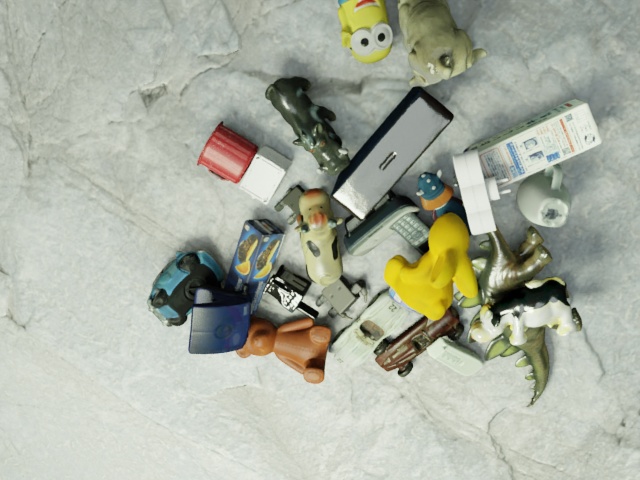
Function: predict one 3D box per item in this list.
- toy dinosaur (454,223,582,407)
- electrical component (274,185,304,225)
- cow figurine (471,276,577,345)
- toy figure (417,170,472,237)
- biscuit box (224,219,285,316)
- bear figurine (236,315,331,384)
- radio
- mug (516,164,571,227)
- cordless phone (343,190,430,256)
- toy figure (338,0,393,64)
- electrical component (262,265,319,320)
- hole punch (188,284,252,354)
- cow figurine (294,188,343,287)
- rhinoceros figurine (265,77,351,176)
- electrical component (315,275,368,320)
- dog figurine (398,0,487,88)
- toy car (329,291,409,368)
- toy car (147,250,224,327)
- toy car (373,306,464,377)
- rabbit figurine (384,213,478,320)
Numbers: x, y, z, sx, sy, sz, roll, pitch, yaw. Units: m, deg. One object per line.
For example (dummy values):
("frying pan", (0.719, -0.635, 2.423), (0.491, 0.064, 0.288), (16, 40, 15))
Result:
("toy dinosaur", (0.368, 0.136, 1.002), (0.199, 0.105, 0.470), (-23, 110, 23))
("electrical component", (-0.039, -0.073, 1.027), (0.094, 0.021, 0.063), (-40, 100, 21))
("cow figurine", (0.332, 0.119, 0.902), (0.167, 0.068, 0.098), (-15, 107, 16))
("toy figure", (0.218, -0.062, 0.959), (0.154, 0.064, 0.058), (49, 153, -23))
("biscuit box", (-0.138, 0.060, 1.062), (0.063, 0.059, 0.202), (37, 118, 34))
("bear figurine", (-0.079, 0.207, 1.090), (0.196, 0.132, 0.120), (12, 89, 0))
("radio", (0.118, -0.151, 0.911), (0.073, 0.131, 0.229), (39, 112, -9))
("mug", (0.390, -0.072, 0.911), (0.081, 0.107, 0.109), (15, 115, 2))
("cordless phone", (0.147, 0.002, 1.003), (0.146, 0.089, 0.184), (-41, 119, 21))
("toy figure", (0.071, -0.377, 0.862), (0.082, 0.089, 0.180), (-12, 100, 28))
("electrical component", (-0.048, 0.108, 1.066), (0.119, 0.075, 0.047), (33, 113, 6))
("hole punch", (-0.191, 0.156, 1.017), (0.116, 0.092, 0.142), (9, 109, -2))
("cow figurine", (-0.002, -0.003, 0.976), (0.085, 0.127, 0.194), (-11, 120, -4))
("rhinoceros figurine", (-0.015, -0.198, 0.928), (0.073, 0.112, 0.190), (-35, 94, 18))
("electrical component", (0.048, 0.115, 1.077), (0.078, 0.045, 0.102), (44, 112, 22))
("dog figurine", (0.160, -0.344, 0.814), (0.121, 0.172, 0.190), (-24, 113, 6))
("toy car", (0.098, 0.183, 1.085), (0.073, 0.056, 0.201), (38, 112, -6))
("toy car", (-0.281, 0.091, 1.083), (0.161, 0.103, 0.109), (-48, 128, -18))
("toy car", (0.195, 0.202, 1.081), (0.089, 0.053, 0.202), (43, 110, -12))
("rabbit figurine", (0.200, 0.039, 0.923), (0.122, 0.162, 0.173), (16, 112, -14))
